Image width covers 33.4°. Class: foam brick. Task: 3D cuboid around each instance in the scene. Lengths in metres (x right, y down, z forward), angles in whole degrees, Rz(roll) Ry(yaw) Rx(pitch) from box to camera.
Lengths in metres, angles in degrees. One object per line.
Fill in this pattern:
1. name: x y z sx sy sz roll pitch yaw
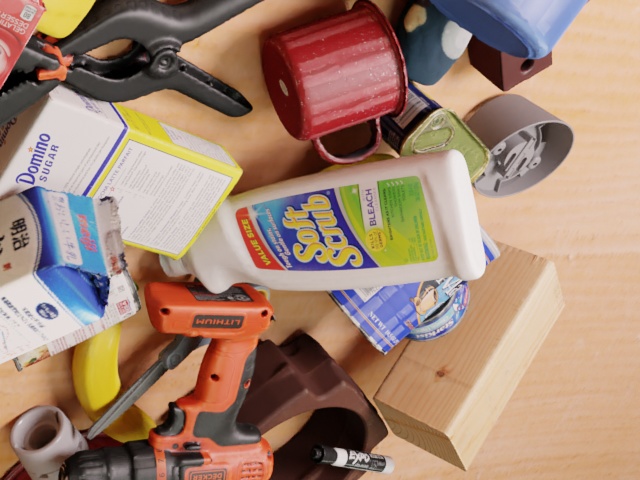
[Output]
1. foam brick: 0.157 -0.174 0.891 0.053 0.051 0.078 -31 140 -11

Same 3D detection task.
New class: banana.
1. banana: -0.176 0.123 0.916 0.069 0.037 0.198 -19 136 -22

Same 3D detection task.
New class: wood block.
1. wood block: 0.152 0.110 1.066 0.206 0.091 0.090 -54 145 -19

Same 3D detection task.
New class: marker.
1. marker: 0.031 0.216 1.048 0.120 0.020 0.020 21 111 -47

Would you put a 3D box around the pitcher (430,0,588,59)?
1. pitcher: 0.185 -0.245 0.735 0.144 0.149 0.243 31 93 -45

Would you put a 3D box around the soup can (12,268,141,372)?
1. soup can: -0.195 0.046 0.804 0.102 0.069 0.068 -27 139 -17

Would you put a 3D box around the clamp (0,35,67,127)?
1. clamp: -0.259 -0.099 0.628 0.209 0.036 0.164 -16 136 -13

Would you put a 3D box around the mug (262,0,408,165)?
1. mug: 0.011 -0.112 0.797 0.081 0.093 0.117 -21 113 -15

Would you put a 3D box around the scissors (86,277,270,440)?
1. scissors: -0.124 0.082 0.907 0.201 0.016 0.096 -33 135 -28

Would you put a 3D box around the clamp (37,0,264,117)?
1. clamp: -0.103 -0.139 0.726 0.171 0.039 0.120 -3 126 -37

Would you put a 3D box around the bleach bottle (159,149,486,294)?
1. bleach bottle: -0.005 0.001 0.830 0.251 0.102 0.068 -11 179 18

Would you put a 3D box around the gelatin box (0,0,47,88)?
1. gelatin box: -0.207 -0.121 0.587 0.089 0.030 0.073 25 112 -30

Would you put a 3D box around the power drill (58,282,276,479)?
1. power drill: -0.118 0.129 0.883 0.184 0.057 0.188 0 111 -27

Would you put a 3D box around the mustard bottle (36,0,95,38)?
1. mustard bottle: -0.131 -0.216 0.616 0.192 0.058 0.096 -49 134 10

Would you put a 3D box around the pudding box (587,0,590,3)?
1. pudding box: 0.218 -0.248 0.882 0.113 0.039 0.090 -41 141 3

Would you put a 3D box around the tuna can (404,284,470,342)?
1. tuna can: 0.099 0.053 1.031 0.086 0.086 0.033 -41 139 1

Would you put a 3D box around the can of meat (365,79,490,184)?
1. can of meat: 0.081 -0.091 0.883 0.057 0.084 0.102 -46 141 7

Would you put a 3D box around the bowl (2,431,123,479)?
1. bowl: -0.222 0.251 0.987 0.161 0.055 0.162 -21 137 -22

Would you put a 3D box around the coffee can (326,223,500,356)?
1. coffee can: 0.077 0.021 0.970 0.140 0.103 0.102 -41 141 1

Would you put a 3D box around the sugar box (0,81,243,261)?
1. sugar box: -0.150 -0.049 0.770 0.175 0.048 0.093 21 113 -44
